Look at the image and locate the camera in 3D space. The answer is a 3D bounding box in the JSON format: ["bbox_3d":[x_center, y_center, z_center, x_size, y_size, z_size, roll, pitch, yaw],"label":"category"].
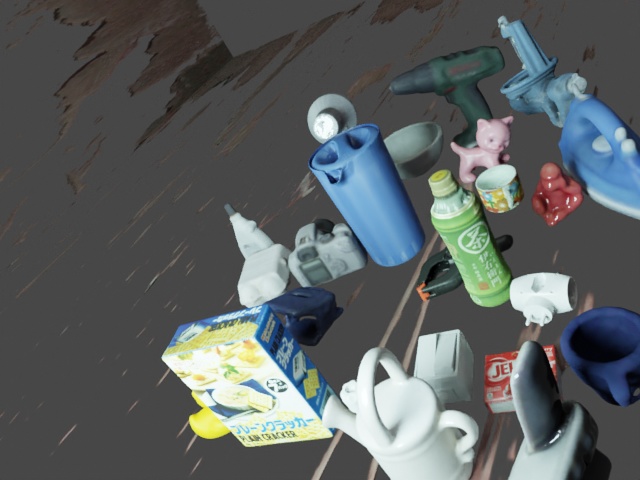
[{"bbox_3d":[0.010,0.004,1.125,0.143,0.101,0.137,-22,30,19],"label":"camera"}]

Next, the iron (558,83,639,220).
[{"bbox_3d":[0.449,-0.145,0.879,0.118,0.142,0.258,-25,29,13],"label":"iron"}]

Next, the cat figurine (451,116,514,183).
[{"bbox_3d":[0.314,-0.184,1.096,0.127,0.118,0.067,-15,33,30],"label":"cat figurine"}]

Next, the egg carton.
[{"bbox_3d":[-0.106,0.074,1.164,0.107,0.069,0.150,-22,30,18],"label":"egg carton"}]

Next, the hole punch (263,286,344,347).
[{"bbox_3d":[-0.031,0.117,1.000,0.108,0.091,0.101,4,46,48],"label":"hole punch"}]

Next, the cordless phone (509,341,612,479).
[{"bbox_3d":[0.201,0.197,0.547,0.093,0.185,0.148,-4,40,41],"label":"cordless phone"}]

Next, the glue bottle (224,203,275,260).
[{"bbox_3d":[-0.153,-0.011,1.234,0.078,0.173,0.037,-13,34,31],"label":"glue bottle"}]

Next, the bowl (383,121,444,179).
[{"bbox_3d":[0.201,-0.184,1.254,0.167,0.075,0.167,-24,30,15],"label":"bowl"}]

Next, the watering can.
[{"bbox_3d":[0.084,0.204,0.642,0.172,0.194,0.101,-24,30,15],"label":"watering can"}]

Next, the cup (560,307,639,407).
[{"bbox_3d":[0.317,0.143,0.611,0.091,0.095,0.118,-19,31,23],"label":"cup"}]

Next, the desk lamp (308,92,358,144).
[{"bbox_3d":[0.050,-0.218,1.311,0.117,0.214,0.203,-24,30,15],"label":"desk lamp"}]

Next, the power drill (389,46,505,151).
[{"bbox_3d":[0.286,-0.294,1.201,0.229,0.209,0.075,-26,29,11],"label":"power drill"}]

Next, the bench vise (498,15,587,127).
[{"bbox_3d":[0.432,-0.339,1.114,0.122,0.220,0.206,-45,31,-21],"label":"bench vise"}]

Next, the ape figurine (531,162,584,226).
[{"bbox_3d":[0.372,-0.081,0.907,0.077,0.092,0.076,-10,36,35],"label":"ape figurine"}]

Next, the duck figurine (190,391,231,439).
[{"bbox_3d":[-0.171,0.262,0.920,0.104,0.086,0.077,-33,29,-1],"label":"duck figurine"}]
